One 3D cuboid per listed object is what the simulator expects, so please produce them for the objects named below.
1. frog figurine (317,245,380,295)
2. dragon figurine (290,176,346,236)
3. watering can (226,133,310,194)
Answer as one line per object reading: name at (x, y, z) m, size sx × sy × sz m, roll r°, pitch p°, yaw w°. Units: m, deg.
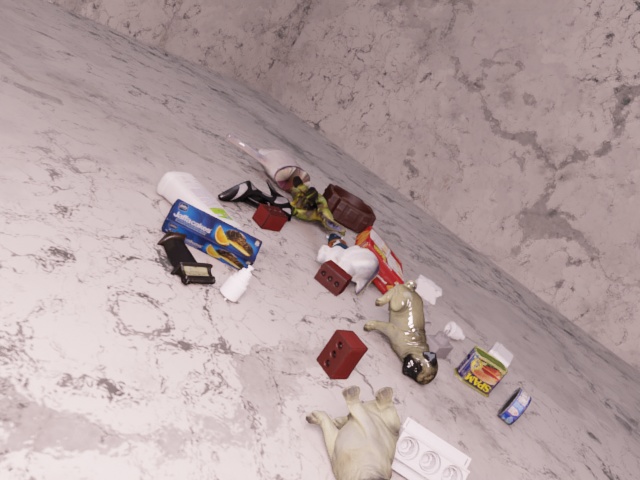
frog figurine at (0.077, 0.056, 1.388) m, size 0.159 × 0.120 × 0.140 m, roll 44°, pitch 36°, yaw -4°
dragon figurine at (0.005, -0.083, 1.641) m, size 0.240 × 0.122 × 0.416 m, roll 28°, pitch 10°, yaw -48°
watering can at (-0.167, -0.269, 1.843) m, size 0.345 × 0.103 × 0.228 m, roll 18°, pitch 23°, yaw -43°
